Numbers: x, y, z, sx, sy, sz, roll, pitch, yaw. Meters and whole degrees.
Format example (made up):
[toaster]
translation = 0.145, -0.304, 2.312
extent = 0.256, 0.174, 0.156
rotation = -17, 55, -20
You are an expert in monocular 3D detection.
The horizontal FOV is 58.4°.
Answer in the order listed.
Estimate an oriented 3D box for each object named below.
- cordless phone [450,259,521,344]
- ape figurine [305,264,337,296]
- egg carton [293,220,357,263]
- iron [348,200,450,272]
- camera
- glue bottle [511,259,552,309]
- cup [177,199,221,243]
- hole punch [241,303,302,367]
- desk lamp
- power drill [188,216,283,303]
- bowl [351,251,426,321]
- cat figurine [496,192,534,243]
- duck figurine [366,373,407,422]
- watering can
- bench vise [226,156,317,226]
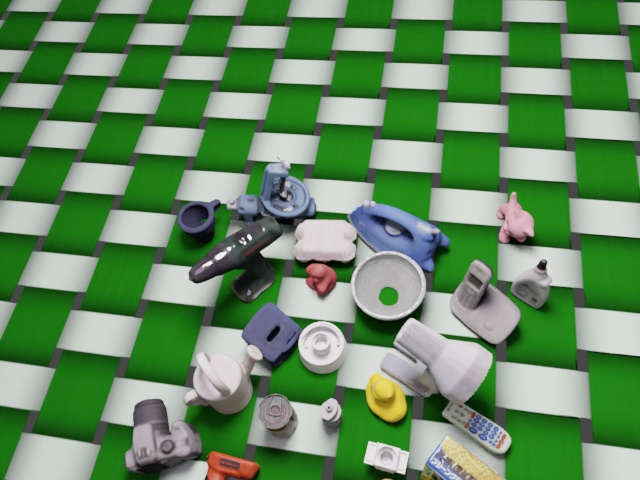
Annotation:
[cordless phone]
translation = 0.353, 0.125, 1.199
extent = 0.147, 0.185, 0.094
rotation = 39, 71, 24
[ape figurine]
translation = 0.000, 0.083, 1.316
extent = 0.076, 0.092, 0.077
rotation = -8, 60, 2
[egg carton]
translation = 0.013, 0.005, 1.371
extent = 0.150, 0.069, 0.107
rotation = 0, 61, 6
[iron]
translation = 0.170, -0.034, 1.334
extent = 0.257, 0.141, 0.119
rotation = 27, 67, 20
[camera]
translation = -0.331, 0.393, 1.173
extent = 0.143, 0.101, 0.136
rotation = -16, 60, -3
[glue bottle]
translation = 0.458, 0.085, 1.216
extent = 0.078, 0.173, 0.037
rotation = 36, 71, 23
[cup]
translation = -0.286, -0.045, 1.418
extent = 0.118, 0.095, 0.091
rotation = -41, 64, -16
[hole punch]
translation = -0.103, 0.206, 1.258
extent = 0.101, 0.091, 0.109
rotation = 31, 68, 21
[desk lamp]
translation = 0.223, 0.241, 1.132
extent = 0.202, 0.214, 0.118
rotation = 29, 68, 20
[power drill]
translation = -0.174, 0.055, 1.283
extent = 0.230, 0.209, 0.075
rotation = -42, 64, -16
[bowl]
translation = 0.154, 0.114, 1.291
extent = 0.167, 0.075, 0.167
rotation = -3, 60, 5
[cat figurine]
translation = 0.454, -0.050, 1.325
extent = 0.067, 0.118, 0.128
rotation = -2, 60, 6
[duck figurine]
translation = 0.135, 0.318, 1.172
extent = 0.077, 0.086, 0.104
rotation = -31, 62, -11
[watering can]
translation = -0.200, 0.278, 1.169
extent = 0.100, 0.194, 0.173
rotation = 30, 68, 21
[bench vise]
translation = -0.119, -0.101, 1.359
extent = 0.207, 0.220, 0.121
rotation = -23, 61, -7
